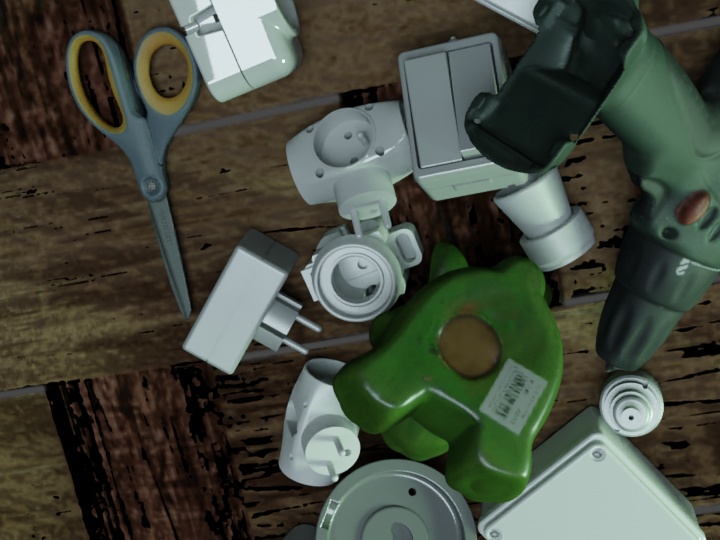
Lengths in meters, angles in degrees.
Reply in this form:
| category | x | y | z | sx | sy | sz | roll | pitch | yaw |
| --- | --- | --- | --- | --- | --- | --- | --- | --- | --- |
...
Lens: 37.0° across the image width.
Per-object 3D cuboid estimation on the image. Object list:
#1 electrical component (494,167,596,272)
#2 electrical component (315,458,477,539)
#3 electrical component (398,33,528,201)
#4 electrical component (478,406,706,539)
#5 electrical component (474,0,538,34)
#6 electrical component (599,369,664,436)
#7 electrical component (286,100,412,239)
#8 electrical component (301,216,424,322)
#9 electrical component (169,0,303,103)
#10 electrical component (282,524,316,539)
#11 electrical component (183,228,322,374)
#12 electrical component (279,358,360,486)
| category | x | y | z | sx | sy | sz | roll | pitch | yaw |
| --- | --- | --- | --- | --- | --- | --- | --- | --- | --- |
| electrical component | 0.116 | -0.033 | 0.675 | 0.045 | 0.045 | 0.055 | -30 | 102 | 15 |
| electrical component | 0.021 | 0.185 | 0.737 | 0.108 | 0.060 | 0.108 | 1 | 77 | -6 |
| electrical component | 0.060 | -0.097 | 0.640 | 0.062 | 0.061 | 0.096 | -10 | 78 | 14 |
| electrical component | 0.155 | 0.168 | 0.727 | 0.109 | 0.056 | 0.109 | 45 | 108 | -7 |
| electrical component | 0.112 | -0.195 | 0.618 | 0.109 | 0.056 | 0.108 | 28 | 109 | -2 |
| electrical component | 0.174 | 0.087 | 0.691 | 0.040 | 0.078 | 0.040 | 1 | 94 | 14 |
| electrical component | 0.000 | -0.058 | 0.671 | 0.077 | 0.044 | 0.079 | -19 | 66 | 13 |
| electrical component | 0.000 | 0.000 | 0.695 | 0.078 | 0.057 | 0.058 | -20 | 104 | 13 |
| electrical component | -0.075 | -0.159 | 0.656 | 0.059 | 0.053 | 0.095 | -20 | 104 | 13 |
| electrical component | -0.053 | 0.240 | 0.777 | 0.054 | 0.059 | 0.095 | 37 | 108 | -5 |
| electrical component | -0.063 | 0.030 | 0.718 | 0.076 | 0.047 | 0.083 | 29 | 108 | -4 |
| electrical component | -0.022 | 0.111 | 0.722 | 0.043 | 0.079 | 0.077 | 9 | 110 | -18 |
